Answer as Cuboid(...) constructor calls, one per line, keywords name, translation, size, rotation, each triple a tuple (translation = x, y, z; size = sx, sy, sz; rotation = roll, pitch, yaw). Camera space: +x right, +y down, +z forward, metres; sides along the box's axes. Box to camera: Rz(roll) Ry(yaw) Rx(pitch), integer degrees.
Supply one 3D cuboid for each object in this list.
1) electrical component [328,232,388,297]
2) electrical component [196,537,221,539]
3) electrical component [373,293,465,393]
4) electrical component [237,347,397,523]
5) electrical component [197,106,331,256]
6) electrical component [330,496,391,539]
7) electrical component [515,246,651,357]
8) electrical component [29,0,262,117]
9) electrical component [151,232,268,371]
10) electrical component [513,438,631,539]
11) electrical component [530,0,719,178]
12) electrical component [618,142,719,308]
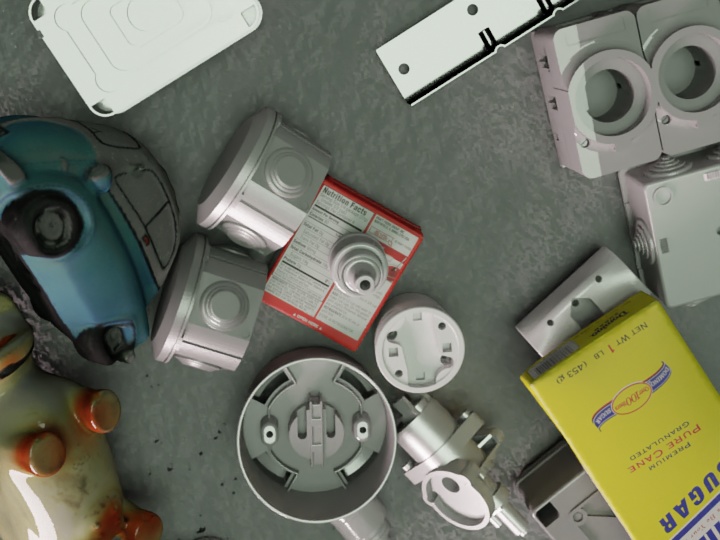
Cuboid(name="electrical component", translation=(0.000, 0.000, 0.628), size=(0.035, 0.061, 0.035), rotation=(-2, 106, -5))
Cuboid(name="electrical component", translation=(-0.101, 0.204, 0.707), size=(0.040, 0.046, 0.040), rotation=(-1, 104, -5))
Cuboid(name="electrical component", translation=(0.035, 0.044, 0.681), size=(0.055, 0.047, 0.055), rotation=(-1, 103, -5))
Cuboid(name="electrical component", translation=(-0.028, 0.100, 0.679), size=(0.099, 0.064, 0.099), rotation=(-1, 104, -6))
Cuboid(name="electrical component", translation=(-0.058, -0.051, 0.634), size=(0.051, 0.080, 0.080), rotation=(31, 99, -17))
Cuboid(name="electrical component", translation=(0.003, 0.168, 0.714), size=(0.035, 0.035, 0.061), rotation=(-36, 107, 4))
Cuboid(name="electrical component", translation=(0.155, 0.039, 0.693), size=(0.077, 0.043, 0.079), rotation=(-43, 103, 6))
Cuboid(name="electrical component", translation=(-0.120, -0.147, 0.615), size=(0.113, 0.057, 0.078), rotation=(-31, 104, 3))
Cuboid(name="electrical component", translation=(-0.092, 0.021, 0.647), size=(0.051, 0.080, 0.080), rotation=(19, 101, -15))
Cuboid(name="electrical component", translation=(0.179, 0.153, 0.716), size=(0.109, 0.056, 0.108), rotation=(-40, 104, 5))
Cuboid(name="electrical component", translation=(0.191, -0.120, 0.649), size=(0.150, 0.061, 0.089), rotation=(-16, 104, -1))
Cuboid(name="electrical component", translation=(0.219, -0.030, 0.678), size=(0.100, 0.048, 0.099), rotation=(-15, 107, 1))
